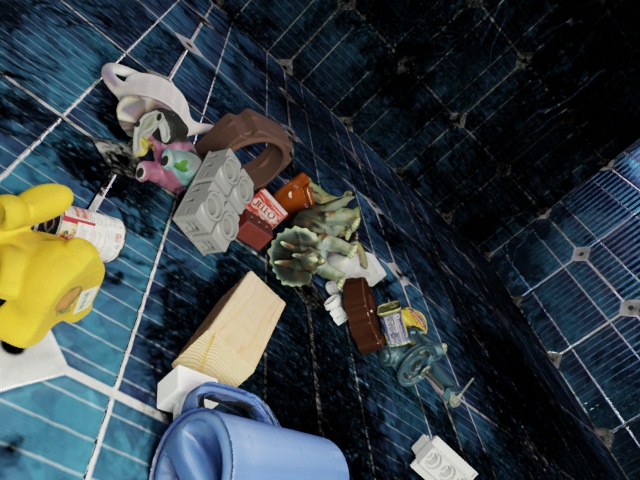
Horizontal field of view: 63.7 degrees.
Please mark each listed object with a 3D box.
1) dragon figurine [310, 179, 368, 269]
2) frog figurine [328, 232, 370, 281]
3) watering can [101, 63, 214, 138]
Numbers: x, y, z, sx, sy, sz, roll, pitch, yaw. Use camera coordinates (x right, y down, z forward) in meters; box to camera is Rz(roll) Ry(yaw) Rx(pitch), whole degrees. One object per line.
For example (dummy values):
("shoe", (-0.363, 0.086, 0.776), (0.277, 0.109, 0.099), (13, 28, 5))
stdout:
("dragon figurine", (0.005, -0.079, 1.560), (0.242, 0.120, 0.419), (17, 30, -24))
("frog figurine", (0.069, 0.077, 1.389), (0.140, 0.123, 0.156), (-110, -172, -65))
("watering can", (-0.335, -0.281, 1.174), (0.344, 0.102, 0.229), (29, 27, -30))
